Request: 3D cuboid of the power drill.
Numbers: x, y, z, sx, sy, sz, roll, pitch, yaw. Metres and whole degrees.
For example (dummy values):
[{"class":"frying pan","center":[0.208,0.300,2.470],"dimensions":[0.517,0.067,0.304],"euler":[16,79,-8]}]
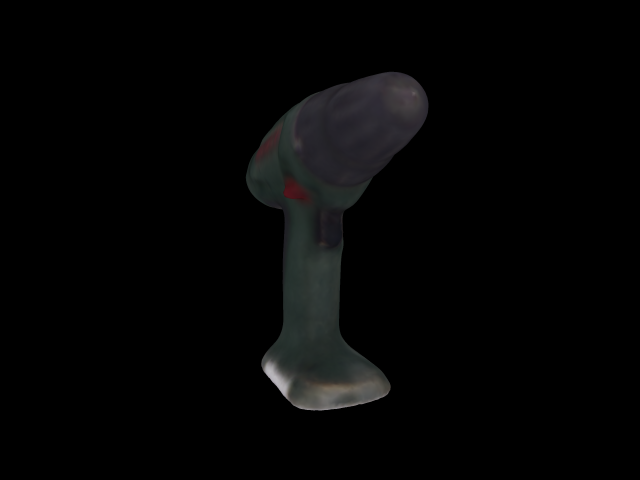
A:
[{"class":"power drill","center":[0.004,0.001,0.400],"dimensions":[0.076,0.208,0.229],"euler":[-4,10,-23]}]
